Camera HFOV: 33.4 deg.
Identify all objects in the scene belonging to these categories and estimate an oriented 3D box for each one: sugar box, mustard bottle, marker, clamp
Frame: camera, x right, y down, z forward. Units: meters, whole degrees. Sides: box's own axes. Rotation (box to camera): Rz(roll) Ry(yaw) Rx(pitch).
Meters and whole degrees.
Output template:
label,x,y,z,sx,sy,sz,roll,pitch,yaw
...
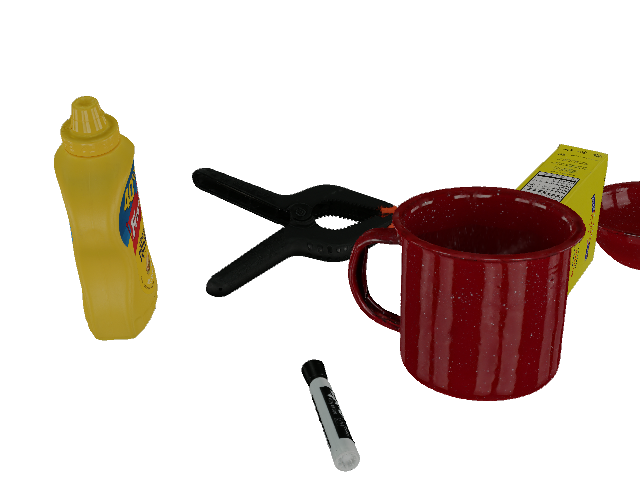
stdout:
label,x,y,z,sx,sy,sz,roll,pitch,yaw
sugar box,0.157,0.003,0.754,0.048,0.093,0.176,12,28,23
mustard bottle,-0.162,-0.023,0.801,0.058,0.192,0.096,-1,40,1
marker,0.006,0.128,0.809,0.020,0.020,0.121,0,28,-14
clamp,-0.025,-0.008,1.064,0.210,0.164,0.036,2,-42,-6

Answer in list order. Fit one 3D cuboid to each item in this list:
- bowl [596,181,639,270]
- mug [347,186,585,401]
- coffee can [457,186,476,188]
label,x,y,z,sx,sy,sz,roll,pitch,yaw
bowl,0.348,-0.010,1.106,0.162,0.055,0.162,-3,23,1
mug,0.070,0.025,0.537,0.117,0.081,0.093,7,24,16
coffee can,0.150,0.034,0.975,0.103,0.140,0.103,6,22,-3
